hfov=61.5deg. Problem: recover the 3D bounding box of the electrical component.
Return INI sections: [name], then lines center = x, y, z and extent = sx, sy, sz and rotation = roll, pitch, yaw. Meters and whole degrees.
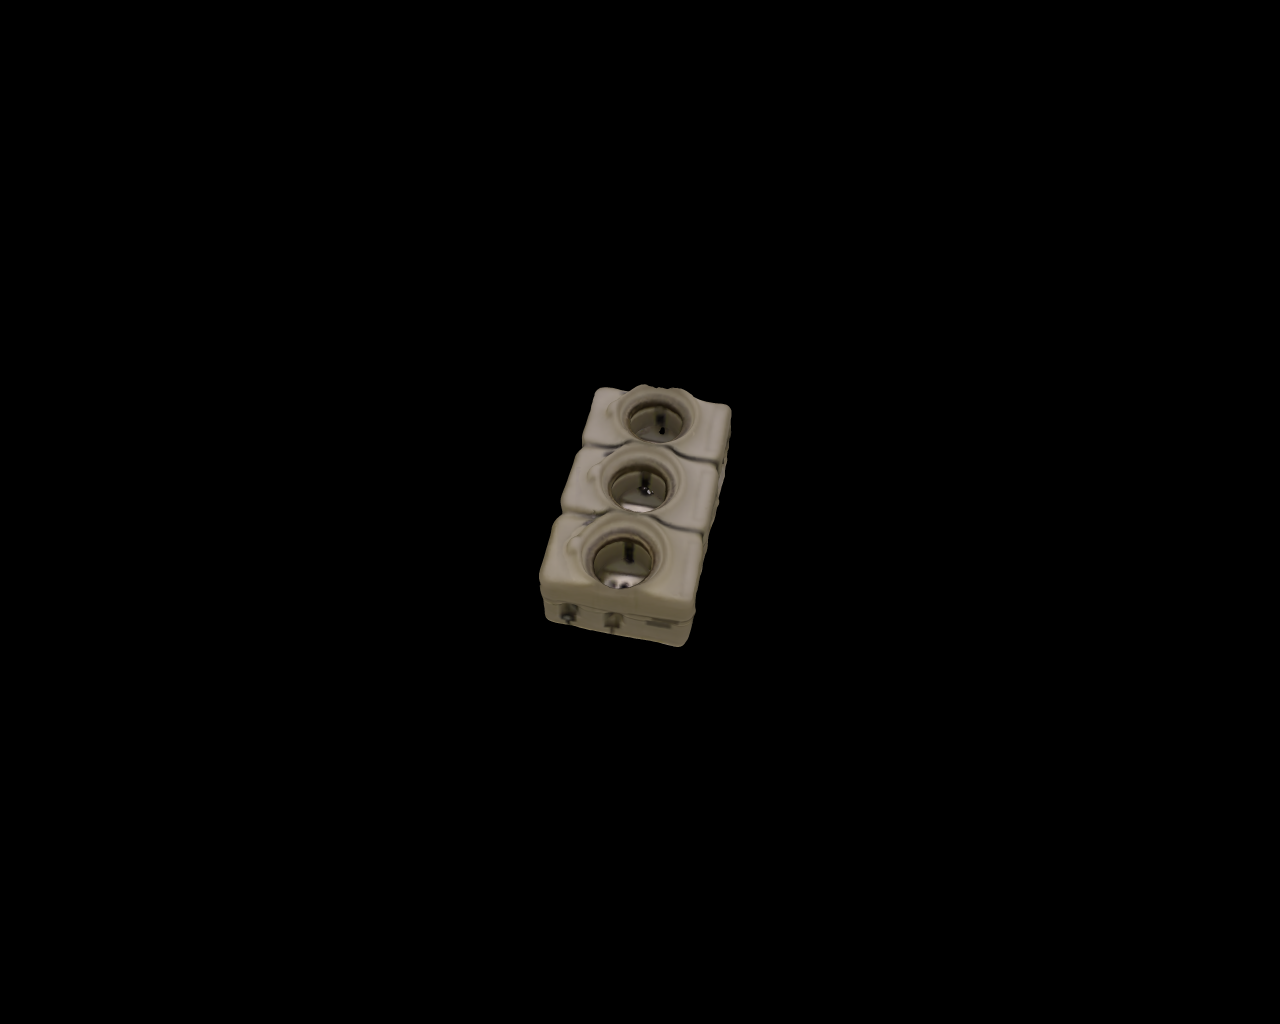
[electrical component]
center = 0.001, -0.003, 0.650
extent = 0.089, 0.150, 0.061
rotation = 9, -36, 7
